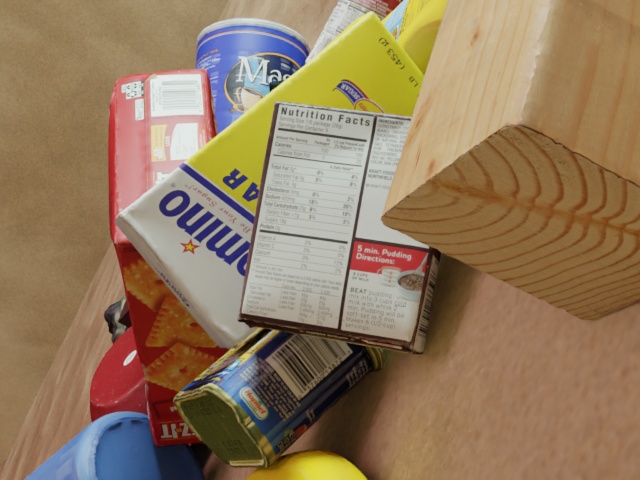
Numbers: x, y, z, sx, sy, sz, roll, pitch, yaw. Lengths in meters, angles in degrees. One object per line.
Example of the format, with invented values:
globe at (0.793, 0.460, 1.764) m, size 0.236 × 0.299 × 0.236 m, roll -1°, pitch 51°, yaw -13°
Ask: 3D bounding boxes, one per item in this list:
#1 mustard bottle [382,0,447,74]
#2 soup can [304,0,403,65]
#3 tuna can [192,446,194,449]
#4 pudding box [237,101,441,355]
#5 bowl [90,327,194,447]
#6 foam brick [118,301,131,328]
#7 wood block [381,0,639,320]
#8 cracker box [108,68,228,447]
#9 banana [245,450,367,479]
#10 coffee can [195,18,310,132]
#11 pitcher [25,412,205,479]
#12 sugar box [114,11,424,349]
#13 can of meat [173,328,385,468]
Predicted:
mustard bottle at (0.071, -0.125, 0.632) m, size 0.192 × 0.058 × 0.096 m, roll -38°, pitch 28°, yaw 61°
soup can at (0.038, -0.160, 0.791) m, size 0.102 × 0.068 × 0.068 m, roll -63°, pitch 14°, yaw 8°
tuna can at (-0.138, 0.190, 0.912) m, size 0.086 × 0.033 × 0.086 m, roll -58°, pitch 15°, yaw 26°
pudding box at (0.014, -0.007, 0.520) m, size 0.039 × 0.090 × 0.113 m, roll 43°, pitch -124°, yaw -75°
bowl at (-0.139, 0.114, 0.883) m, size 0.162 × 0.055 × 0.162 m, roll -33°, pitch 30°, yaw 22°
foam brick at (-0.150, 0.055, 1.034) m, size 0.078 × 0.051 × 0.053 m, roll -44°, pitch 21°, yaw 36°
wood block at (0.104, -0.090, 0.385) m, size 0.090 × 0.090 × 0.206 m, roll -39°, pitch 29°, yaw 61°
cracker box at (-0.099, 0.016, 0.740) m, size 0.214 × 0.072 × 0.164 m, roll 91°, pitch 172°, yaw -46°
banana at (-0.009, 0.135, 0.524) m, size 0.198 × 0.037 × 0.069 m, roll -35°, pitch 32°, yaw 63°
coffee can at (-0.064, -0.108, 0.939) m, size 0.103 × 0.102 × 0.140 m, roll 143°, pitch 134°, yaw -62°
pitcher at (-0.200, 0.233, 0.803) m, size 0.243 × 0.145 × 0.149 m, roll -44°, pitch 17°, yaw 33°
sugar box at (-0.013, -0.032, 0.573) m, size 0.176 × 0.093 × 0.048 m, roll -42°, pitch 7°, yaw -15°
can of meat at (-0.025, 0.076, 0.576) m, size 0.083 × 0.057 × 0.102 m, roll -39°, pitch 4°, yaw -24°
